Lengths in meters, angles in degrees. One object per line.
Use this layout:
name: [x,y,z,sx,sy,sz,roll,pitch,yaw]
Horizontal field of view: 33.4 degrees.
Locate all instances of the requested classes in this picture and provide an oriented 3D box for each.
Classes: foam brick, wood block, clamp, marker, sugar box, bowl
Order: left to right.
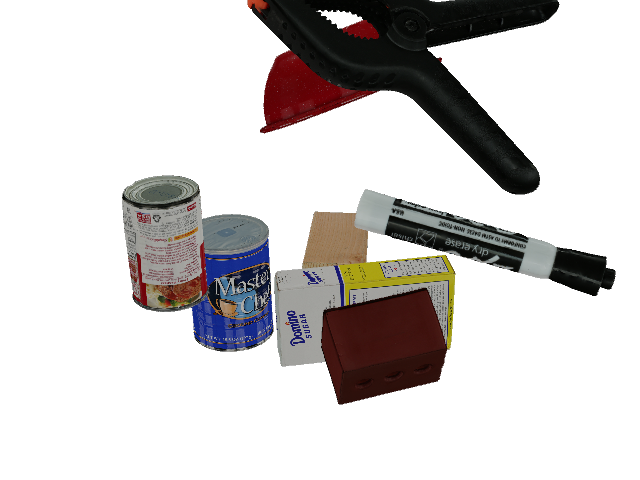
wood block: [0.025,0.034,1.651,0.091,0.090,0.206,3,23,3]
bowl: [0.015,-0.143,0.880,0.162,0.055,0.162,-22,9,3]
sugar box: [0.043,0.070,1.066,0.176,0.093,0.048,-3,28,-5]
foam brick: [0.044,0.075,0.752,0.078,0.051,0.053,-12,-34,-10]
clamp: [0.056,-0.116,0.674,0.209,0.164,0.036,12,-32,-11]
marker: [0.076,0.001,0.494,0.121,0.020,0.020,16,2,8]

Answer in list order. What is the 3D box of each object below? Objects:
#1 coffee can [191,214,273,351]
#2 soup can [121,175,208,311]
coffee can: [-0.112,0.051,1.322,0.103,0.140,0.103,-2,26,1]
soup can: [-0.136,0.002,0.935,0.068,0.102,0.068,-1,25,1]
